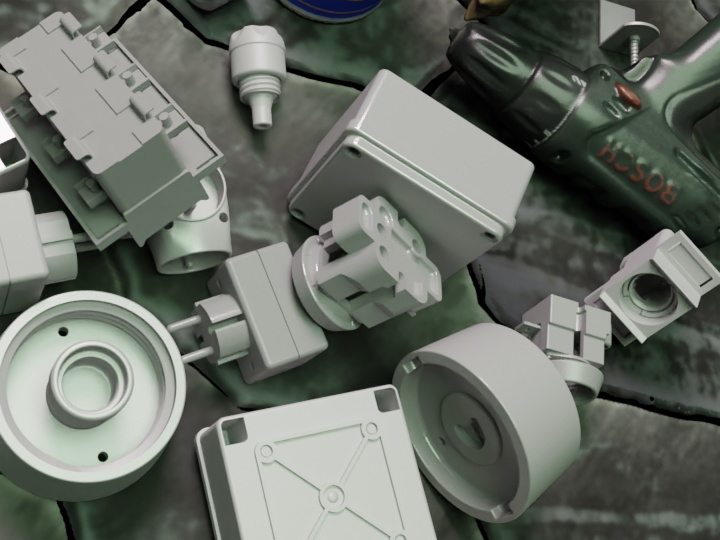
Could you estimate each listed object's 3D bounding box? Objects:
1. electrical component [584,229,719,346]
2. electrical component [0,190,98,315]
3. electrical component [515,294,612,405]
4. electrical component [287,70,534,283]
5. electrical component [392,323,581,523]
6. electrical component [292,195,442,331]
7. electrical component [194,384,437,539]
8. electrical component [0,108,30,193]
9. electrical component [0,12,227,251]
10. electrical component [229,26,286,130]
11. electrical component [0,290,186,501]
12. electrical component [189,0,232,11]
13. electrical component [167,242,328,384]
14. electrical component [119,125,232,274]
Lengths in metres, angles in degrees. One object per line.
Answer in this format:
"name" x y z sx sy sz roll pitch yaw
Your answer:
"electrical component" 0.193 0.007 0.705 0.042 0.081 0.064 48 34 -3
"electrical component" -0.172 -0.010 0.565 0.077 0.066 0.047 -12 78 -25
"electrical component" 0.129 0.053 0.680 0.066 0.048 0.055 17 61 -16
"electrical component" 0.027 -0.048 0.635 0.109 0.109 0.056 31 62 -11
"electrical component" 0.076 0.082 0.617 0.060 0.108 0.108 -27 85 -33
"electrical component" 0.000 0.000 0.597 0.078 0.057 0.058 42 34 -36
"electrical component" -0.023 0.127 0.585 0.109 0.056 0.108 -8 75 -24
"electrical component" -0.246 -0.069 0.559 0.109 0.056 0.108 -32 87 -27
"electrical component" -0.138 -0.078 0.567 0.079 0.063 0.121 -37 57 -10
"electrical component" -0.062 -0.117 0.661 0.035 0.035 0.061 0 76 -22
"electrical component" -0.142 0.062 0.557 0.108 0.060 0.108 7 71 -20
"electrical component" -0.103 -0.235 0.672 0.074 0.052 0.138 -37 89 -28
"electrical component" -0.069 0.030 0.604 0.077 0.047 0.065 -19 81 -26
"electrical component" -0.118 -0.038 0.608 0.079 0.044 0.077 -9 77 -24
